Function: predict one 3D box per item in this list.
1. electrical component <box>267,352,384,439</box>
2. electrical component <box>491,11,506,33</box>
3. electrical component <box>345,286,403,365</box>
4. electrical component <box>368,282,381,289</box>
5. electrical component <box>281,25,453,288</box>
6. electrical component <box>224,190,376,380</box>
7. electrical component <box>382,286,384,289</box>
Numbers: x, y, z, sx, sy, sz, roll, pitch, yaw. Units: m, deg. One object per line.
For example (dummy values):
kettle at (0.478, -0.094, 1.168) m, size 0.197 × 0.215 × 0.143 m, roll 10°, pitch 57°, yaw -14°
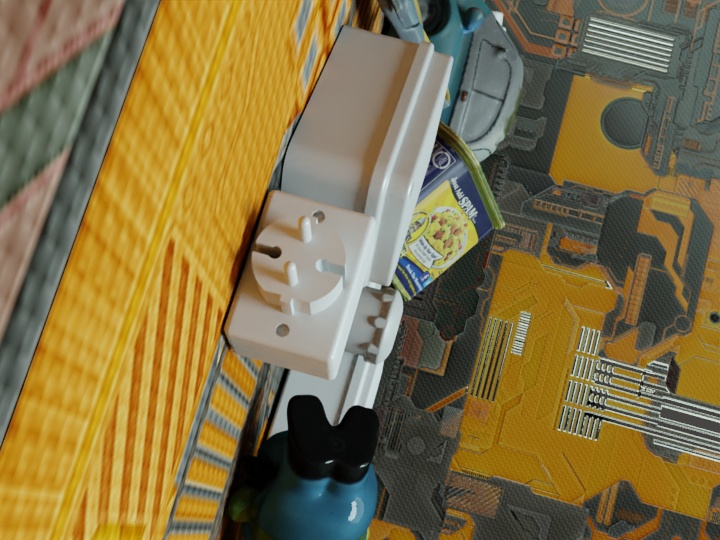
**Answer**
electrical component at (-0.023, 0.095, 0.723) m, size 0.108 × 0.056 × 0.108 m, roll 95°, pitch 12°, yaw -68°
electrical component at (0.079, -0.185, 0.893) m, size 0.113 × 0.078 × 0.057 m, roll -52°, pitch 150°, yaw -79°
electrical component at (-0.007, 0.029, 0.664) m, size 0.048 × 0.062 × 0.048 m, roll 16°, pitch 90°, yaw -86°
electrical component at (0.000, 0.000, 0.770) m, size 0.077 × 0.044 × 0.079 m, roll 85°, pitch 21°, yaw -78°
electrical component at (0.003, -0.056, 0.528) m, size 0.078 × 0.057 × 0.113 m, roll 101°, pitch 6°, yaw -48°
electrical component at (-0.024, 0.001, 0.441) m, size 0.076 × 0.047 × 0.065 m, roll 92°, pitch 14°, yaw -72°
electrical component at (-0.001, 0.048, 0.858) m, size 0.065 × 0.047 × 0.076 m, roll -59°, pitch 158°, yaw -74°
